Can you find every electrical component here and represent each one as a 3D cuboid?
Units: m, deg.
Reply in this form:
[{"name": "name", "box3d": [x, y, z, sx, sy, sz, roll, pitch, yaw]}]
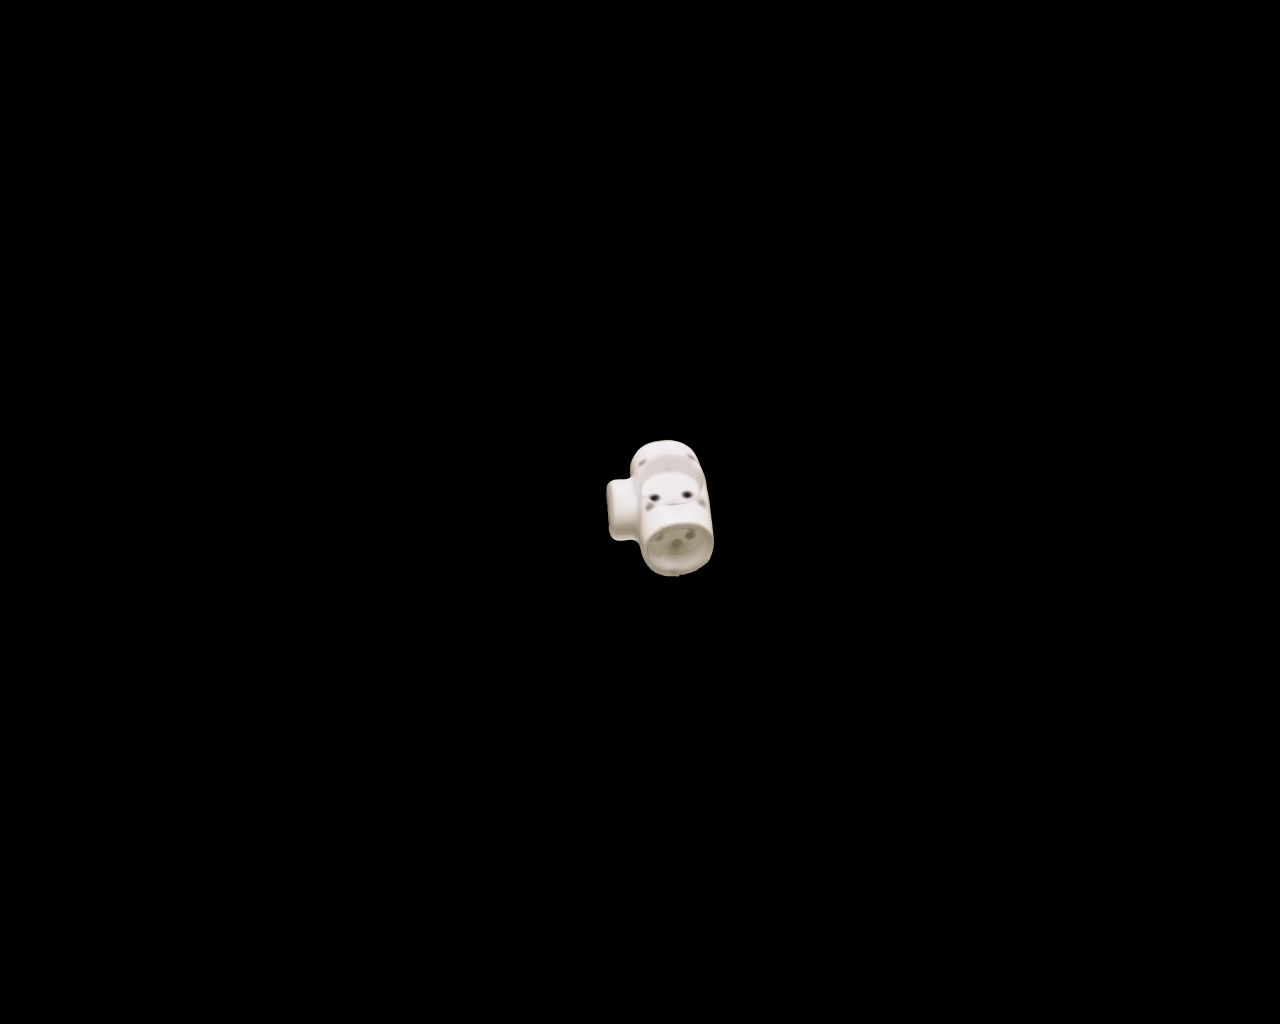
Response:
[{"name": "electrical component", "box3d": [0.001, -0.003, 0.650, 0.079, 0.044, 0.077, -4, 44, -4]}]
